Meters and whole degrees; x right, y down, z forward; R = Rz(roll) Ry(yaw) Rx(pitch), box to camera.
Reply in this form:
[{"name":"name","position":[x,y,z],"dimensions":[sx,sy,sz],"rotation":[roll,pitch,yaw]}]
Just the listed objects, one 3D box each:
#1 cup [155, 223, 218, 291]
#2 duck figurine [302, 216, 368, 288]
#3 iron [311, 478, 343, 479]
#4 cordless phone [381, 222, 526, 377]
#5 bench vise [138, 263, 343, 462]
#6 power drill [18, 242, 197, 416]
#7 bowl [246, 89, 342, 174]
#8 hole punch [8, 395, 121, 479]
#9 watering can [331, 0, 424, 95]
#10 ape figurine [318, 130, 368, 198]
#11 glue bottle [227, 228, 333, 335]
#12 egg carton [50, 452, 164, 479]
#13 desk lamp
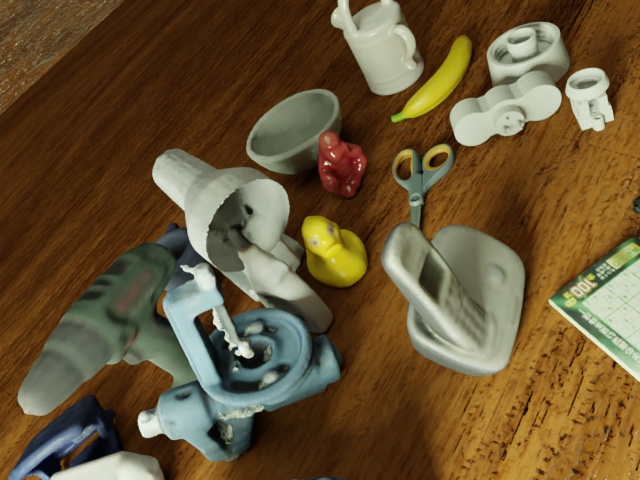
[{"name":"cup","position":[-0.191,0.036,0.820],"dimensions":[0.091,0.095,0.117],"rotation":[-28,40,9]},{"name":"duck figurine","position":[0.007,0.003,0.721],"dimensions":[0.077,0.086,0.104],"rotation":[-38,39,-3]},{"name":"iron","position":[-0.044,0.238,0.479],"dimensions":[0.258,0.142,0.118],"rotation":[-23,41,15]},{"name":"cordless phone","position":[0.122,0.027,0.536],"dimensions":[0.093,0.186,0.148],"rotation":[-3,49,33]},{"name":"bench vise","position":[-0.101,0.130,0.565],"dimensions":[0.207,0.220,0.121],"rotation":[-44,40,-10]},{"name":"power drill","position":[-0.201,0.127,0.648],"dimensions":[0.075,0.209,0.229],"rotation":[-9,46,28]},{"name":"bowl","position":[-0.030,-0.161,0.918],"dimensions":[0.167,0.075,0.167],"rotation":[-19,42,19]},{"name":"hole punch","position":[-0.315,0.248,0.701],"dimensions":[0.109,0.091,0.100],"rotation":[-38,39,-3]},{"name":"watering can","position":[0.083,-0.340,0.922],"dimensions":[0.172,0.195,0.101],"rotation":[6,55,39]},{"name":"ape figurine","position":[0.025,-0.116,0.821],"dimensions":[0.078,0.092,0.076],"rotation":[-35,39,1]},{"name":"glue bottle","position":[-0.053,0.045,0.652],"dimensions":[0.077,0.174,0.037],"rotation":[7,55,40]},{"name":"egg carton","position":[-0.239,0.294,0.619],"dimensions":[0.150,0.070,0.107],"rotation":[-23,41,15]},{"name":"desk lamp","position":[-0.112,-0.018,0.724],"dimensions":[0.118,0.214,0.202],"rotation":[-47,41,-14]}]
